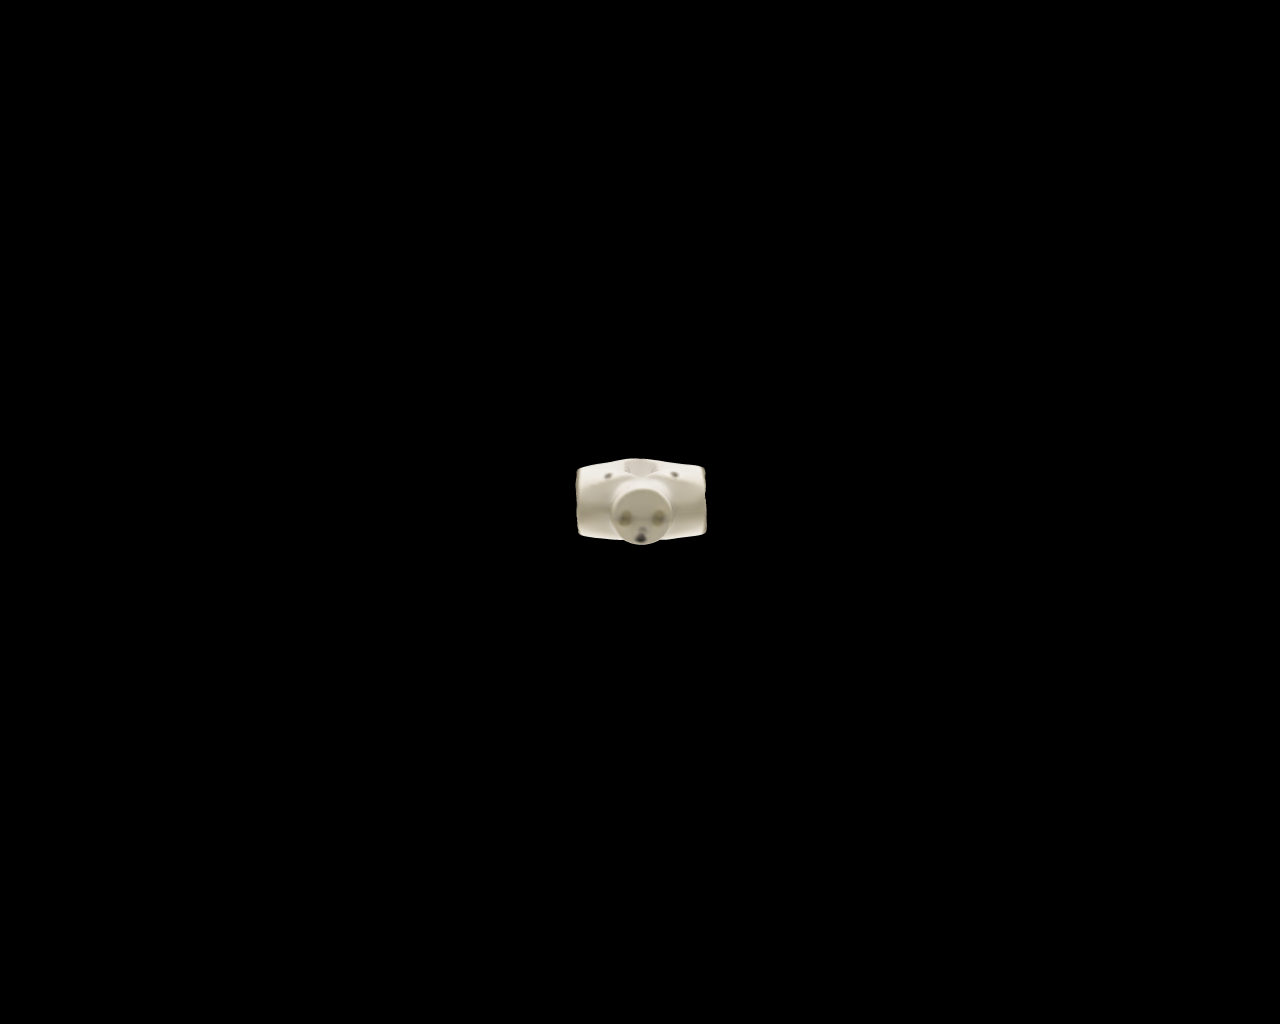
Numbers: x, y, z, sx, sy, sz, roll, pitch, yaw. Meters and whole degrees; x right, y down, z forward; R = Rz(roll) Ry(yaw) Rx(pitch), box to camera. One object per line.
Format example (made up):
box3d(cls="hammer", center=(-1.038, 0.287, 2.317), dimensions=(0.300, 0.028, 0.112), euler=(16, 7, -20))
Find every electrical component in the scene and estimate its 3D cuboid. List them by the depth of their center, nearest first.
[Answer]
box3d(cls="electrical component", center=(0.001, -0.003, 0.650), dimensions=(0.077, 0.043, 0.079), euler=(0, 16, 0))
